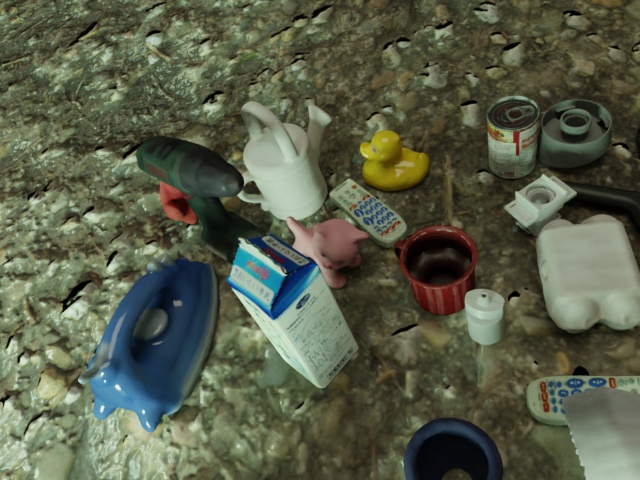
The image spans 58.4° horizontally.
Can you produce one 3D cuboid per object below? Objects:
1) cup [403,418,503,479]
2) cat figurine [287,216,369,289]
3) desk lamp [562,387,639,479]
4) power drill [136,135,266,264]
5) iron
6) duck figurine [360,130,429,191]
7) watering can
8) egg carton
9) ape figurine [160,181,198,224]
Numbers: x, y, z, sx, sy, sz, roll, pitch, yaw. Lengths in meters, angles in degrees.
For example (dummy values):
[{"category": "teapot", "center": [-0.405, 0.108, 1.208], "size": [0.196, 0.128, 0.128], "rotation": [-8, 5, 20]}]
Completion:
[{"category": "cup", "center": [0.135, 0.246, 0.561], "size": [0.091, 0.095, 0.117], "rotation": [-12, 52, 10]}, {"category": "cat figurine", "center": [0.007, 0.003, 0.770], "size": [0.127, 0.118, 0.067], "rotation": [25, 65, 32]}, {"category": "desk lamp", "center": [0.307, 0.187, 0.473], "size": [0.203, 0.214, 0.118], "rotation": [-13, 52, 8]}, {"category": "power drill", "center": [-0.157, -0.060, 0.811], "size": [0.228, 0.209, 0.076], "rotation": [28, 67, 32]}, {"category": "iron", "center": [-0.219, 0.105, 0.750], "size": [0.118, 0.142, 0.258], "rotation": [5, 56, 21]}, {"category": "duck figurine", "center": [0.108, -0.126, 0.854], "size": [0.104, 0.086, 0.077], "rotation": [2, 55, 20]}, {"category": "watering can", "center": [-0.056, -0.131, 0.840], "size": [0.100, 0.194, 0.173], "rotation": [15, 60, 27]}, {"category": "egg carton", "center": [0.315, 0.038, 0.675], "size": [0.107, 0.069, 0.150], "rotation": [-7, 53, 13]}, {"category": "ape figurine", "center": [-0.230, -0.080, 0.924], "size": [0.078, 0.092, 0.076], "rotation": [-44, 54, -16]}]
